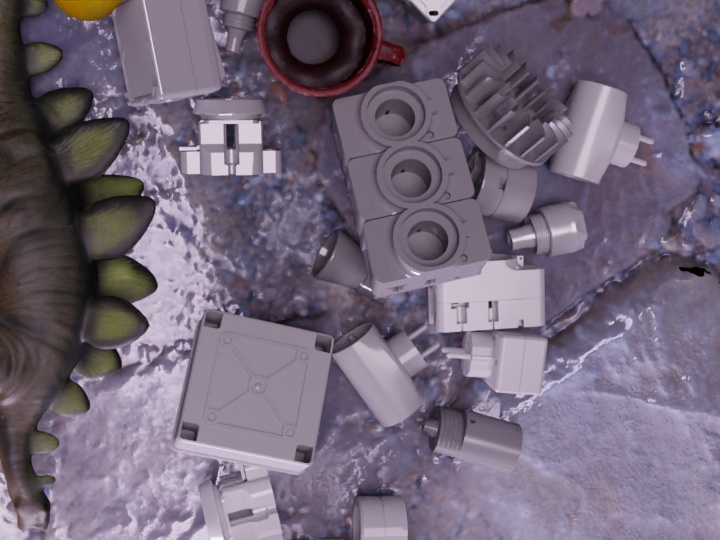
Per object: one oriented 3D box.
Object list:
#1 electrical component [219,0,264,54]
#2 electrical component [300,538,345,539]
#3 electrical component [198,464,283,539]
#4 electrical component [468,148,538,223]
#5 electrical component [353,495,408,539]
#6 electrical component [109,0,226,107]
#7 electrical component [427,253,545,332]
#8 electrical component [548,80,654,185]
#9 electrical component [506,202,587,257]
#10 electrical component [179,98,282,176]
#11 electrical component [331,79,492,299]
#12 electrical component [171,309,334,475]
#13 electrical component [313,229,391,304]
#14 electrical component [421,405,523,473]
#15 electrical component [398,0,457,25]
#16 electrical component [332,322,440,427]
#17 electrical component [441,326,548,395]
[{"bbox_3d":[-0.093,-0.200,0.838,0.035,0.035,0.061,12,99,-10],"label":"electrical component"},{"bbox_3d":[-0.060,0.285,0.897,0.109,0.056,0.108,1,98,-9],"label":"electrical component"},{"bbox_3d":[-0.099,0.194,0.879,0.057,0.058,0.078,-13,99,-9],"label":"electrical component"},{"bbox_3d":[0.113,-0.067,0.877,0.047,0.055,0.055,13,95,-14],"label":"electrical component"},{"bbox_3d":[0.032,0.258,0.909,0.074,0.052,0.138,1,98,-9],"label":"electrical component"},{"bbox_3d":[-0.146,-0.176,0.814,0.061,0.062,0.096,-15,100,-32],"label":"electrical component"},{"bbox_3d":[0.103,0.017,0.888,0.089,0.050,0.055,-3,98,-8],"label":"electrical component"},{"bbox_3d":[0.205,-0.108,0.890,0.079,0.044,0.077,16,95,-10],"label":"electrical component"},{"bbox_3d":[0.154,-0.031,0.893,0.062,0.043,0.043,-13,99,-6],"label":"electrical component"},{"bbox_3d":[-0.101,-0.105,0.838,0.078,0.058,0.057,-2,101,-8],"label":"electrical component"},{"bbox_3d":[0.038,-0.064,0.836,0.089,0.061,0.150,-13,78,-6],"label":"electrical component"},{"bbox_3d":[-0.084,0.097,0.849,0.109,0.056,0.108,13,71,-10],"label":"electrical component"},{"bbox_3d":[0.000,0.000,0.876,0.065,0.044,0.044,27,93,-16],"label":"electrical component"},{"bbox_3d":[0.091,0.141,0.907,0.081,0.043,0.043,16,95,-10],"label":"electrical component"},{"bbox_3d":[0.064,-0.246,0.839,0.062,0.061,0.096,43,94,-11],"label":"electrical component"},{"bbox_3d":[0.029,0.076,0.889,0.079,0.043,0.077,-35,101,-3],"label":"electrical component"},{"bbox_3d":[0.106,0.070,0.888,0.077,0.066,0.047,5,97,-9],"label":"electrical component"}]
